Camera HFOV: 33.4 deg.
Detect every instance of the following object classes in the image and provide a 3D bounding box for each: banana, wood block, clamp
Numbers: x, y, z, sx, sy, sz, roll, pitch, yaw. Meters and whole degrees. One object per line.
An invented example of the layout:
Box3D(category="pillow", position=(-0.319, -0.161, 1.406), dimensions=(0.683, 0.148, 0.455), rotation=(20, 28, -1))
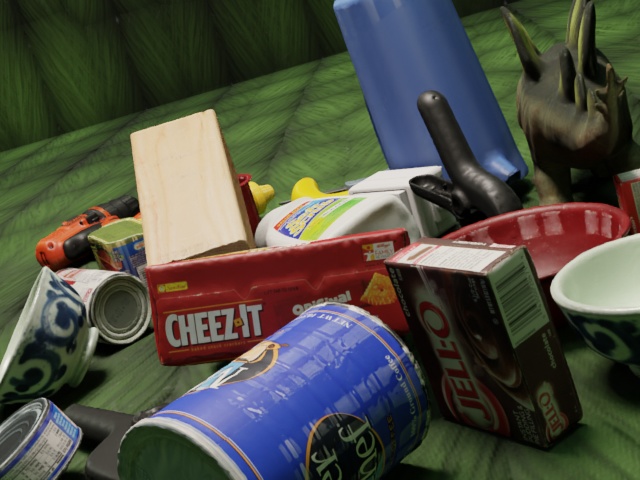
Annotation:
Box3D(category="banana", position=(0.008, -0.042, 1.191), dimensions=(0.069, 0.037, 0.198), rotation=(-30, 18, -22))
Box3D(category="wood block", position=(-0.115, -0.020, 0.998), dimensions=(0.090, 0.091, 0.206), rotation=(-17, 41, 0))
Box3D(category="clamp", position=(-0.097, 0.126, 0.714), dimensions=(0.164, 0.036, 0.210), rotation=(-20, 12, -7))
Box3D(category="clamp", position=(0.126, -0.033, 0.907), dimensions=(0.039, 0.171, 0.120), rotation=(-24, -26, -12))

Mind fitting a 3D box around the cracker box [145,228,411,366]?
Box3D(category="cracker box", position=(-0.021, 0.038, 0.750), dimensions=(0.164, 0.072, 0.213), rotation=(-9, -1, 1))

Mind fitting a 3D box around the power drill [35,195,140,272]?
Box3D(category="power drill", position=(-0.243, -0.019, 1.358), dimensions=(0.188, 0.057, 0.184), rotation=(-9, 20, 36))

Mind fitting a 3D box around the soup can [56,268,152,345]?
Box3D(category="soup can", position=(-0.212, 0.062, 1.008), dimensions=(0.068, 0.068, 0.102), rotation=(-29, 19, -37))

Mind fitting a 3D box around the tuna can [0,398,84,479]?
Box3D(category="tuna can", position=(-0.199, 0.146, 0.704), dimensions=(0.086, 0.033, 0.086), rotation=(-37, 18, 14))

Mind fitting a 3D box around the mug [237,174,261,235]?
Box3D(category="mug", position=(-0.111, -0.014, 1.138), dimensions=(0.093, 0.081, 0.117), rotation=(-9, 17, 29))

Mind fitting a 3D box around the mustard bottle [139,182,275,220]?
Box3D(category="mustard bottle", position=(-0.134, -0.023, 1.241), dimensions=(0.191, 0.058, 0.096), rotation=(-26, 22, -29))

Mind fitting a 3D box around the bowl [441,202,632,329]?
Box3D(category="bowl", position=(0.146, 0.027, 0.763), dimensions=(0.162, 0.055, 0.162), rotation=(-16, 15, 4))

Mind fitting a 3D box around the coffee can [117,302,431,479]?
Box3D(category="coffee can", position=(-0.021, 0.108, 0.568), dimensions=(0.103, 0.103, 0.140), rotation=(-3, 21, 43))

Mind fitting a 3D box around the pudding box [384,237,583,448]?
Box3D(category="pudding box", position=(0.093, 0.056, 0.609), dimensions=(0.039, 0.113, 0.090), rotation=(-29, 18, -30))

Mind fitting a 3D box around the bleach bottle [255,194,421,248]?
Box3D(category="bleach bottle", position=(-0.007, 0.001, 1.008), dimensions=(0.102, 0.068, 0.251), rotation=(-39, 17, -18))

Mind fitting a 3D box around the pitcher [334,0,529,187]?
Box3D(category="pitcher", position=(0.101, -0.149, 1.079), dimensions=(0.149, 0.243, 0.145), rotation=(-19, 15, 19))

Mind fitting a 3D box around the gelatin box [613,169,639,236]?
Box3D(category="gelatin box", position=(0.264, -0.021, 0.769), dimensions=(0.089, 0.073, 0.030), rotation=(-15, 15, 9))

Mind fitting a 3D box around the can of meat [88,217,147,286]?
Box3D(category="can of meat", position=(-0.188, 0.028, 1.074), dimensions=(0.057, 0.084, 0.102), rotation=(-24, 17, -23))

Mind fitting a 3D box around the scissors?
Box3D(category="scissors", position=(0.056, -0.071, 1.287), dimensions=(0.202, 0.016, 0.096), rotation=(-8, 16, 31))
